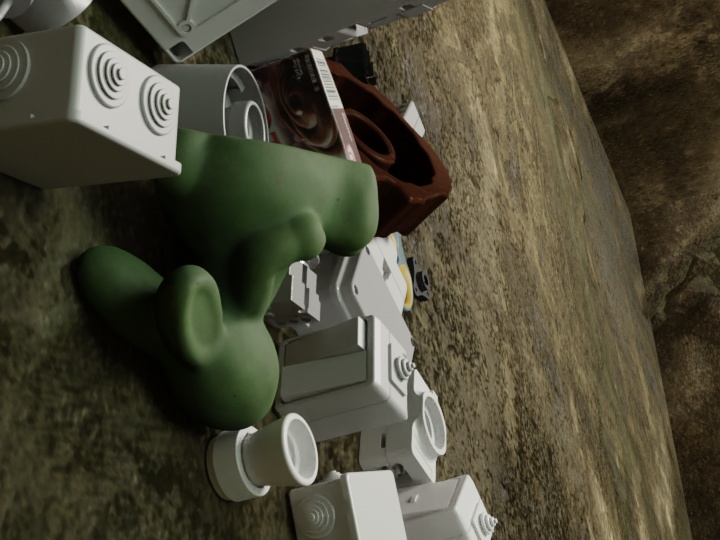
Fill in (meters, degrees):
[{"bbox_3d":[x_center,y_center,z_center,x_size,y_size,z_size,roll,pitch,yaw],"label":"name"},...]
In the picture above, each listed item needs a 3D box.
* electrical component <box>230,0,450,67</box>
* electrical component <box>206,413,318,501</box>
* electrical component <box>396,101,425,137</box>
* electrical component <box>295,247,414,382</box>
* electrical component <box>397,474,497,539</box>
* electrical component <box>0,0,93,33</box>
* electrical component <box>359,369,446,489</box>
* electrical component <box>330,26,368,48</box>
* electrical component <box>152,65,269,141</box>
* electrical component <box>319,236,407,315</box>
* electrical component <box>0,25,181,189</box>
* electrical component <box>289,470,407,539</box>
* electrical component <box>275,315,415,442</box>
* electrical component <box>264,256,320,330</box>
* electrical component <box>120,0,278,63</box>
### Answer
[{"bbox_3d":[-0.018,-0.242,0.863,0.060,0.186,0.105,-19,93,-70],"label":"electrical component"},{"bbox_3d":[-0.060,0.115,0.659,0.045,0.055,0.045,53,28,-44],"label":"electrical component"},{"bbox_3d":[0.042,-0.126,1.140,0.083,0.047,0.075,-67,137,-61],"label":"electrical component"},{"bbox_3d":[-0.005,0.045,0.859,0.078,0.057,0.113,-73,142,-57],"label":"electrical component"},{"bbox_3d":[0.060,0.202,0.851,0.061,0.096,0.061,66,21,-9],"label":"electrical component"},{"bbox_3d":[-0.184,-0.158,0.564,0.079,0.043,0.077,-83,150,-49],"label":"electrical component"},{"bbox_3d":[0.037,0.134,0.903,0.089,0.056,0.050,-85,151,-47],"label":"electrical component"},{"bbox_3d":[-0.056,-0.297,0.994,0.105,0.060,0.186,-48,119,-67],"label":"electrical component"},{"bbox_3d":[-0.102,-0.095,0.740,0.099,0.064,0.099,-4,90,-76],"label":"electrical component"},{"bbox_3d":[0.000,0.000,0.915,0.059,0.054,0.095,-73,142,-57],"label":"electrical component"},{"bbox_3d":[-0.145,-0.077,0.524,0.100,0.100,0.048,27,62,-64],"label":"electrical component"},{"bbox_3d":[-0.005,0.190,0.755,0.100,0.048,0.099,21,55,-66],"label":"electrical component"},{"bbox_3d":[-0.009,0.075,0.768,0.061,0.096,0.061,51,30,-44],"label":"electrical component"},{"bbox_3d":[-0.054,0.007,0.779,0.066,0.048,0.055,42,44,-55],"label":"electrical component"},{"bbox_3d":[-0.110,-0.208,0.697,0.108,0.109,0.056,49,14,-49],"label":"electrical component"}]
